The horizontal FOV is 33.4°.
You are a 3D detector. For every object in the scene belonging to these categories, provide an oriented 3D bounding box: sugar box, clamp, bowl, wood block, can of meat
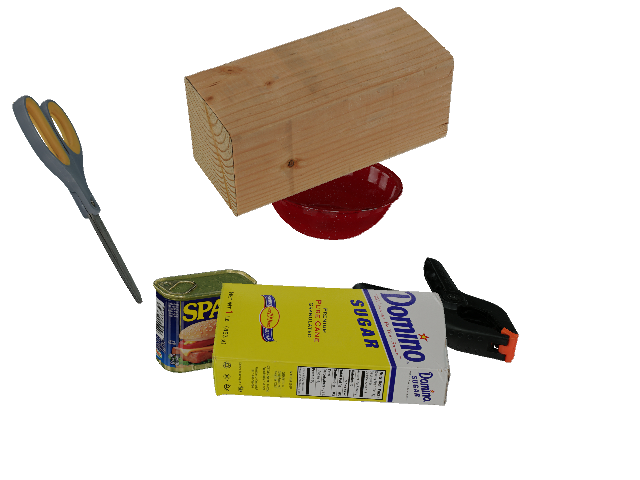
[{"bbox_3d":[0.008,0.078,0.823,0.176,0.048,0.093,0,37,1],"label":"sugar box"},{"bbox_3d":[0.129,0.065,1.051,0.172,0.039,0.120,26,39,31],"label":"clamp"},{"bbox_3d":[0.009,-0.045,1.200,0.162,0.055,0.162,5,27,-3],"label":"bowl"},{"bbox_3d":[0.001,-0.112,0.903,0.205,0.091,0.090,-22,50,-19],"label":"wood block"},{"bbox_3d":[-0.117,0.081,1.081,0.101,0.084,0.058,-7,20,-29],"label":"can of meat"}]

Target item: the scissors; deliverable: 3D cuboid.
[{"bbox_3d":[-0.206,-0.044,0.945,0.016,0.201,0.096,-26,23,11],"label":"scissors"}]
